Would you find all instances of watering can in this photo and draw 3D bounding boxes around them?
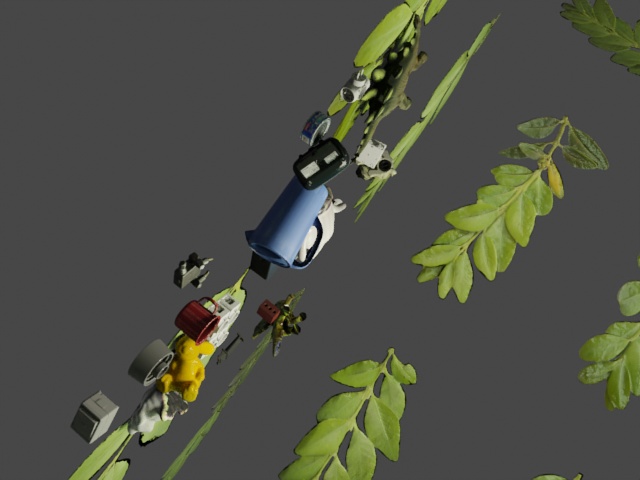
[{"bbox_3d":[0.005,-0.084,1.677,0.355,0.104,0.219,-58,154,-43],"label":"watering can"}]

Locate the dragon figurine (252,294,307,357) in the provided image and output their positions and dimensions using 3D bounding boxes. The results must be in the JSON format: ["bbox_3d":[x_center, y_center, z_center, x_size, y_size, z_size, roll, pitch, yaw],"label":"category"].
[{"bbox_3d":[-0.197,0.375,2.217,0.239,0.121,0.419,-31,-164,34],"label":"dragon figurine"}]

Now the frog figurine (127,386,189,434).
[{"bbox_3d":[-0.481,0.480,1.470,0.158,0.122,0.139,-20,-170,18],"label":"frog figurine"}]
